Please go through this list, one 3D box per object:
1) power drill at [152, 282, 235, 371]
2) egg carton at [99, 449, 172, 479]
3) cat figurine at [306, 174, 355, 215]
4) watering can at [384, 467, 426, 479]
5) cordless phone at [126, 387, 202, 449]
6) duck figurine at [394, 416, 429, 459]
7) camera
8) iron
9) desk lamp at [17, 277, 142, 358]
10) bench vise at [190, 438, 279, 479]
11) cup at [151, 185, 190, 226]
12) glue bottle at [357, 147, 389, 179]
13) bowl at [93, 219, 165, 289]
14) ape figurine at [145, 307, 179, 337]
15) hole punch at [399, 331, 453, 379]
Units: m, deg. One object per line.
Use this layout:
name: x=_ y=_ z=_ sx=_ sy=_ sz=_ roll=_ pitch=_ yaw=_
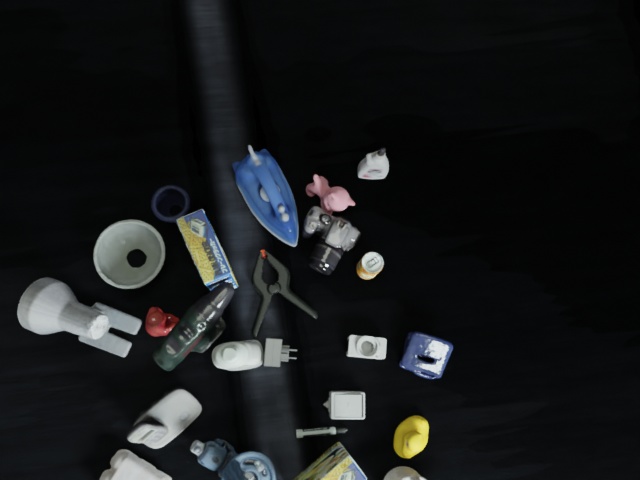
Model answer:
power drill: x=-0.270 y=0.193 z=1.284 sx=0.075 sy=0.208 sz=0.230 roll=41 pitch=78 yaw=5
egg carton: x=-0.409 y=0.542 z=1.268 sx=0.150 sy=0.069 sz=0.107 roll=30 pitch=77 yaw=3
cat figurine: x=0.025 y=-0.114 z=1.419 sx=0.067 sy=0.117 sz=0.128 roll=-41 pitch=83 yaw=-11
watering can: x=0.208 y=0.561 z=1.248 sx=0.173 sy=0.194 sz=0.101 roll=-11 pitch=79 yaw=-6
cordless phone: x=-0.342 y=0.390 z=1.247 sx=0.148 sy=0.185 sz=0.094 roll=-43 pitch=84 yaw=-11
duck figurine: x=0.218 y=0.459 z=1.326 sx=0.077 sy=0.086 sz=0.105 roll=34 pitch=77 yaw=4
camera: x=0.013 y=0.005 z=1.401 sx=0.143 sy=0.101 sz=0.137 roll=27 pitch=77 yaw=2
iron: x=-0.118 y=-0.110 z=1.395 sx=0.119 sy=0.141 sz=0.258 roll=-28 pitch=81 yaw=-9
desk lamp: x=-0.525 y=0.173 z=1.265 sx=0.203 sy=0.213 sz=0.118 roll=20 pitch=77 yaw=0
bench vise: x=-0.188 y=0.506 z=1.216 sx=0.207 sy=0.219 sz=0.121 roll=13 pitch=77 yaw=-1
cup: x=-0.349 y=-0.067 z=1.392 sx=0.092 sy=0.095 sz=0.118 roll=-28 pitch=81 yaw=-9
glue bottle: x=0.140 y=-0.194 z=1.417 sx=0.078 sy=0.173 sz=0.037 roll=-2 pitch=78 yaw=-4
bowl: x=-0.448 y=0.039 z=1.372 sx=0.167 sy=0.074 sz=0.167 roll=1 pitch=78 yaw=-4
ape figurine: x=-0.376 y=0.189 z=1.336 sx=0.076 sy=0.092 sz=0.078 roll=-29 pitch=81 yaw=-10
hole punch: x=0.253 y=0.276 z=1.366 sx=0.108 sy=0.091 sz=0.101 roll=18 pitch=77 yaw=0
